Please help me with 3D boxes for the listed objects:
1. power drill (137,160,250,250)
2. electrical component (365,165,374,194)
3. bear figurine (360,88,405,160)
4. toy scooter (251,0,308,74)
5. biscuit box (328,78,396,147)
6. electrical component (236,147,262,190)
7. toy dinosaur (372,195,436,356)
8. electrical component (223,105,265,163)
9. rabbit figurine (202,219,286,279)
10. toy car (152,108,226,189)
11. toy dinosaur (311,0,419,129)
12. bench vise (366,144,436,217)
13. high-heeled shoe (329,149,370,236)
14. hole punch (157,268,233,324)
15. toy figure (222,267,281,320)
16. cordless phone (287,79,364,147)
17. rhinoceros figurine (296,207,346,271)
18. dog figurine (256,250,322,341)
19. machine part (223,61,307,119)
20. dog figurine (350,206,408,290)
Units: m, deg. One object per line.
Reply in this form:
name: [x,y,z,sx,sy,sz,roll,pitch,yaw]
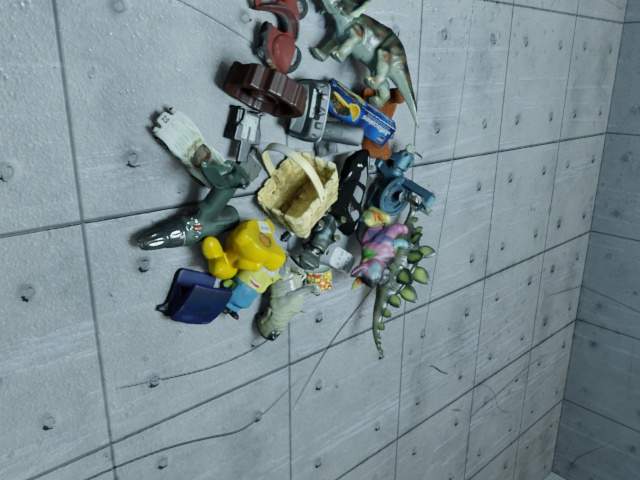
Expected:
power drill: [-0.243,-0.063,1.101,0.232,0.086,0.207,-14,144,-48]
electrical component: [0.114,-0.163,1.488,0.078,0.045,0.102,44,72,-40]
bear figurine: [0.152,-0.303,1.429,0.120,0.132,0.195,-2,102,-12]
toy scooter: [-0.098,-0.461,1.174,0.135,0.075,0.183,7,95,-44]
biscuit box: [0.094,-0.315,1.335,0.202,0.059,0.063,30,122,-15]
electrical component: [-0.164,-0.166,1.239,0.063,0.021,0.094,43,72,-42]
toy dinosaur: [0.217,0.091,1.560,0.105,0.199,0.471,23,85,-42]
electrical component: [-0.170,-0.233,1.193,0.075,0.048,0.119,3,101,-44]
rabbit figurine: [-0.186,0.039,1.189,0.162,0.173,0.122,-8,70,-57]
toy car: [-0.263,-0.184,1.114,0.073,0.056,0.201,-54,133,-16]
toy dinosaur: [0.127,-0.458,1.283,0.404,0.131,0.192,35,87,-20]
bench vise: [0.238,-0.146,1.490,0.223,0.241,0.128,-51,138,2]
high-heeled shoe: [0.090,-0.125,1.440,0.145,0.086,0.248,-54,158,-26]
hole punch: [-0.270,0.135,1.190,0.142,0.092,0.115,17,94,-48]
toy figure: [-0.172,0.097,1.276,0.180,0.089,0.082,-53,146,-6]
cordless phone: [0.021,-0.296,1.266,0.184,0.089,0.146,10,100,-4]
rhinoceros figurine: [-0.003,-0.004,1.374,0.073,0.112,0.190,37,45,-14]
dog figurine: [-0.112,0.138,1.349,0.190,0.172,0.121,-39,167,3]
machine part: [-0.112,-0.315,1.140,0.179,0.180,0.056,23,84,-45]
dog figurine: [0.134,0.031,1.452,0.219,0.192,0.108,-44,154,-25]
